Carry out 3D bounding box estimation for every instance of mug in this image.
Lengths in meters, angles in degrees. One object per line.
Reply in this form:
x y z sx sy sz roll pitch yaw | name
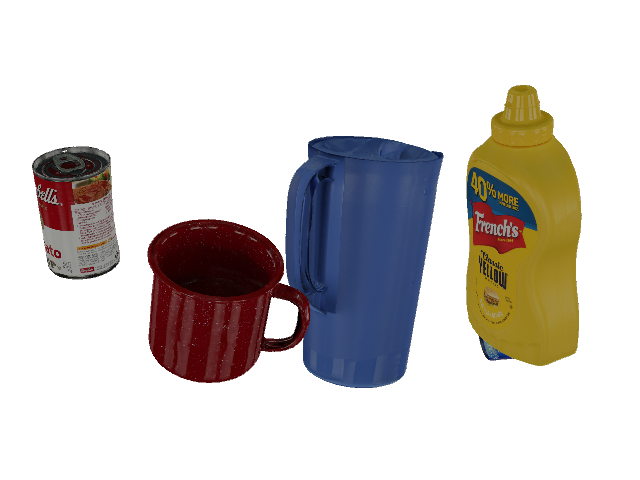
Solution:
-0.065 0.047 0.745 0.117 0.081 0.093 11 34 0 | mug

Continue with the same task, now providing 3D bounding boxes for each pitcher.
0.037 0.021 1.067 0.149 0.243 0.145 5 14 -2 | pitcher

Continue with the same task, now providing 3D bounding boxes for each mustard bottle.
0.140 -0.014 0.742 0.058 0.192 0.096 -16 29 -22 | mustard bottle

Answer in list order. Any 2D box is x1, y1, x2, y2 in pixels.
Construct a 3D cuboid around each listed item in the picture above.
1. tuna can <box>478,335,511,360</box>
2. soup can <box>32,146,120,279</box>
0.214 0.101 1.284 0.034 0.086 0.086 -8 -3 21 | tuna can
-0.218 -0.025 0.959 0.068 0.102 0.068 0 29 0 | soup can
